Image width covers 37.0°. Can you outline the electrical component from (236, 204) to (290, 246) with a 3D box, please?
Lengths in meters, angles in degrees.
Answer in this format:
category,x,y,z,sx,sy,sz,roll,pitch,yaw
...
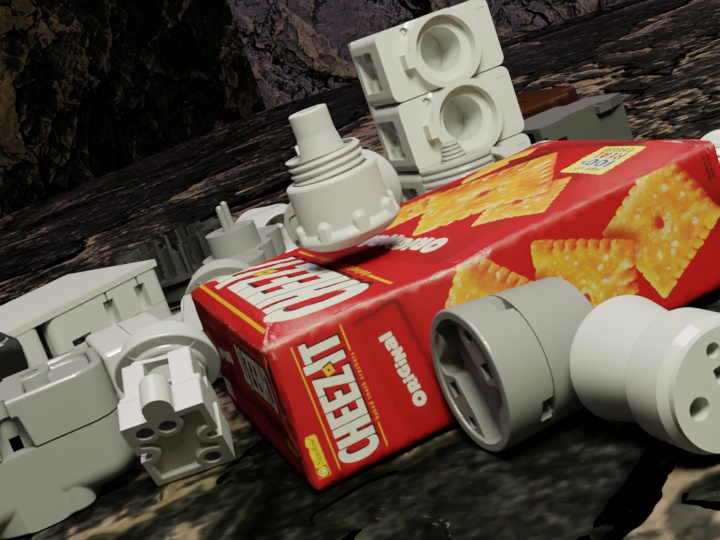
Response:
category,x,y,z,sx,sy,sz,roll,pitch,yaw
electrical component,-0.057,-0.035,0.892,0.079,0.043,0.077,-24,13,-19

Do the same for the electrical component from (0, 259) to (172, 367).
category,x,y,z,sx,sy,sz,roll,pitch,yaw
electrical component,-0.220,0.060,0.686,0.105,0.060,0.186,-8,17,43

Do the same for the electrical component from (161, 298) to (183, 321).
category,x,y,z,sx,sy,sz,roll,pitch,yaw
electrical component,-0.093,0.029,0.669,0.062,0.043,0.043,-19,12,7

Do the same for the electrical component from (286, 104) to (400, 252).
category,x,y,z,sx,sy,sz,roll,pitch,yaw
electrical component,-0.013,-0.042,0.478,0.048,0.062,0.048,-19,14,5

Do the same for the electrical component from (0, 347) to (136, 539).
category,x,y,z,sx,sy,sz,roll,pitch,yaw
electrical component,-0.155,0.083,0.493,0.095,0.059,0.054,-23,13,-16

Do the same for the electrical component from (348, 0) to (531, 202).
category,x,y,z,sx,sy,sz,roll,pitch,yaw
electrical component,0.064,-0.108,0.773,0.089,0.150,0.062,-23,12,-18

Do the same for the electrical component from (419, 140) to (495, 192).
category,x,y,z,sx,sy,sz,roll,pitch,yaw
electrical component,0.064,-0.036,0.625,0.043,0.081,0.043,-18,12,4

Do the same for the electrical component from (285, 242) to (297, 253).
category,x,y,z,sx,sy,sz,roll,pitch,yaw
electrical component,0.000,0.000,0.641,0.100,0.048,0.099,-18,12,5

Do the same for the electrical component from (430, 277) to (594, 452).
category,x,y,z,sx,sy,sz,roll,pitch,yaw
electrical component,0.060,0.033,0.398,0.047,0.055,0.055,-20,12,-20

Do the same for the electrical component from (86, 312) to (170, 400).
category,x,y,z,sx,sy,sz,roll,pitch,yaw
electrical component,-0.136,0.062,0.582,0.077,0.047,0.066,-23,13,-19

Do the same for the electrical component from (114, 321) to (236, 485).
category,x,y,z,sx,sy,sz,roll,pitch,yaw
electrical component,-0.084,0.057,0.480,0.048,0.066,0.055,-19,46,0

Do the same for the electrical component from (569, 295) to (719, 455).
category,x,y,z,sx,sy,sz,roll,pitch,yaw
electrical component,0.102,0.033,0.352,0.045,0.045,0.055,-23,13,-18

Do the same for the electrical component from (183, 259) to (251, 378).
category,x,y,z,sx,sy,sz,roll,pitch,yaw
electrical component,-0.075,0.026,0.610,0.066,0.048,0.055,-14,39,-1

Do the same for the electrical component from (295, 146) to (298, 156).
category,x,y,z,sx,sy,sz,roll,pitch,yaw
electrical component,-0.025,-0.078,0.976,0.042,0.081,0.064,-22,-10,-11

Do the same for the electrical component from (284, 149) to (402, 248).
category,x,y,z,sx,sy,sz,roll,pitch,yaw
electrical component,-0.012,-0.035,0.600,0.044,0.044,0.065,-9,21,40

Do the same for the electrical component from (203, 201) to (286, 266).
category,x,y,z,sx,sy,sz,roll,pitch,yaw
electrical component,-0.088,-0.013,0.772,0.052,0.073,0.138,-18,12,7

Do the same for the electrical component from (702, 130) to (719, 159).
category,x,y,z,sx,sy,sz,roll,pitch,yaw
electrical component,0.205,-0.058,0.617,0.035,0.035,0.061,-11,17,33
